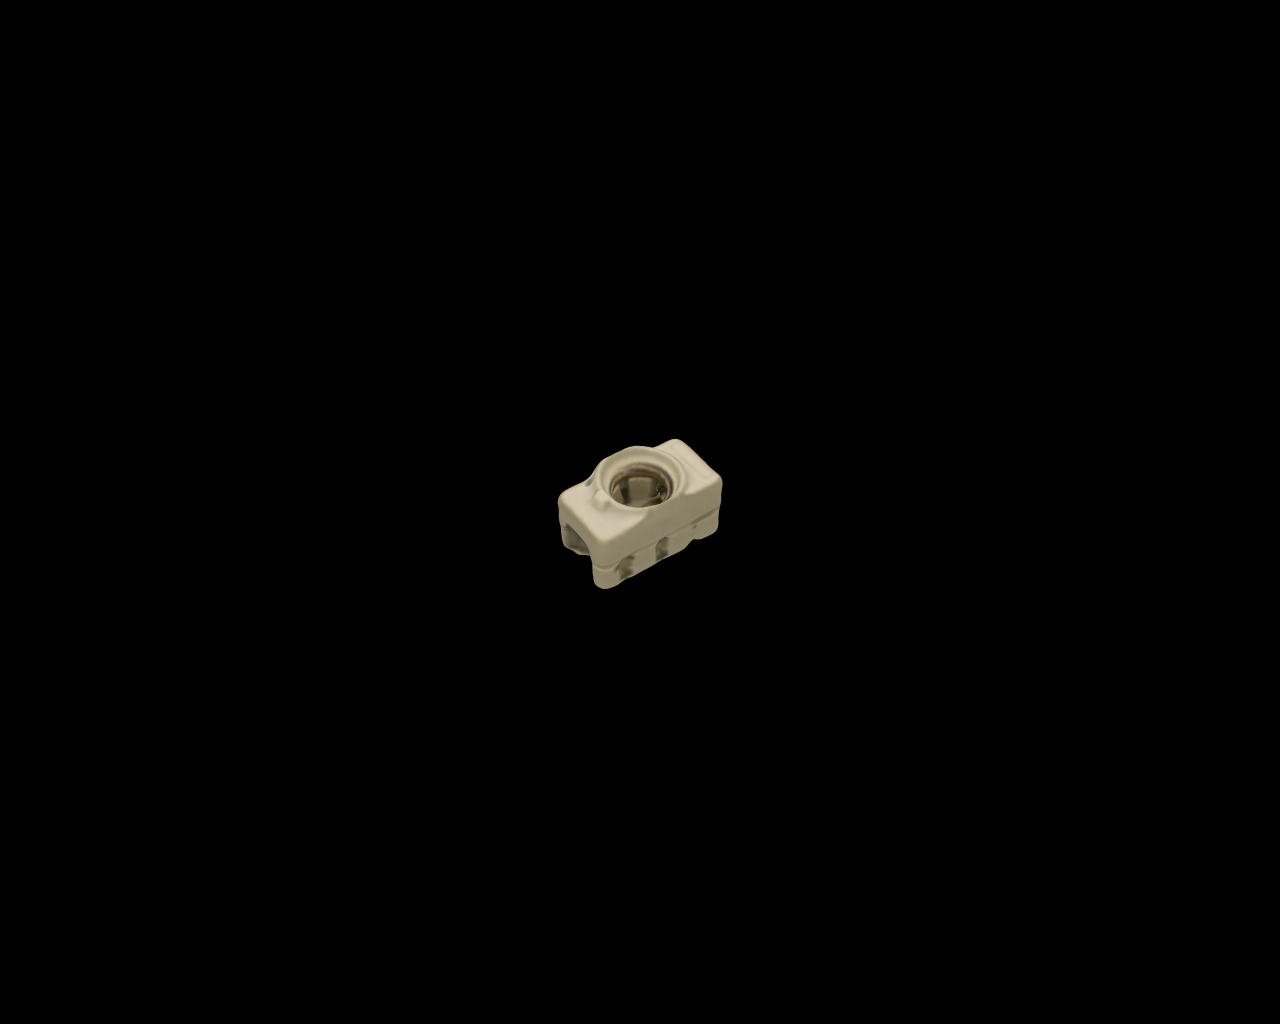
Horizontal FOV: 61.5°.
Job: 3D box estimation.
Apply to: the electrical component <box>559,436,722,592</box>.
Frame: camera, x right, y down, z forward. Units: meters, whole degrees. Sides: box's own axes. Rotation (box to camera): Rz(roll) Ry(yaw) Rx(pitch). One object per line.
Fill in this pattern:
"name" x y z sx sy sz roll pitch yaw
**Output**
"electrical component" 0.001 -0.003 0.650 0.090 0.055 0.050 -27 53 -22
